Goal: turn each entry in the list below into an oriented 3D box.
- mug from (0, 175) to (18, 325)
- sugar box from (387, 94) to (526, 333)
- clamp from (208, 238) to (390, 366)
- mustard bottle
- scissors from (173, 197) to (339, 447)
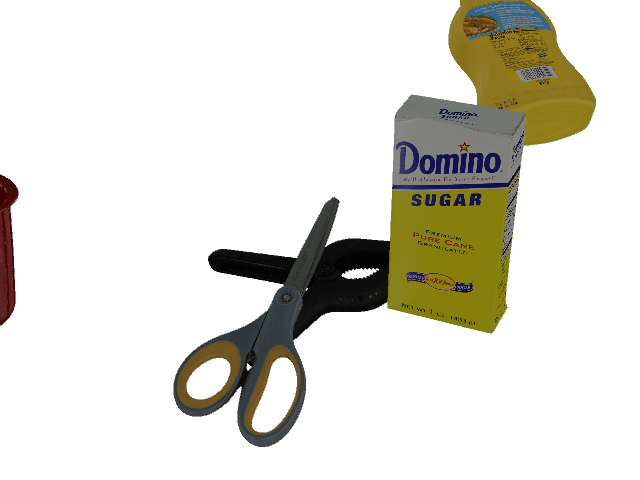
[{"bbox_3d":[-0.235,0.013,0.635,0.093,0.081,0.117,17,28,27],"label":"mug"},{"bbox_3d":[0.102,-0.019,0.827,0.093,0.176,0.048,12,35,21],"label":"sugar box"},{"bbox_3d":[0.002,0.049,1.047,0.210,0.036,0.164,-10,40,-6],"label":"clamp"},{"bbox_3d":[0.168,-0.172,0.959,0.096,0.192,0.058,-10,-37,-10],"label":"mustard bottle"},{"bbox_3d":[-0.042,0.048,0.725,0.096,0.201,0.016,-1,-39,9],"label":"scissors"}]
